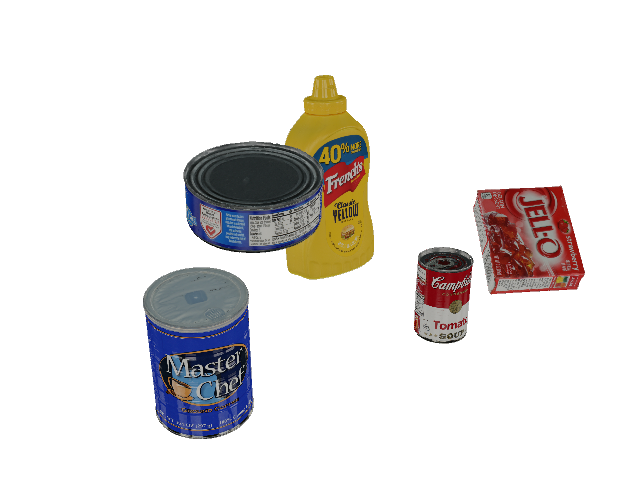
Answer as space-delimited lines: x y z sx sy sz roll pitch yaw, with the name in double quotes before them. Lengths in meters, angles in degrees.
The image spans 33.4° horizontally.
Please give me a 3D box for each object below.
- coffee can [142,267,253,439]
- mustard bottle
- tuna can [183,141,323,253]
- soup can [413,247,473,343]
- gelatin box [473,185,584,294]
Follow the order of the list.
"coffee can" -0.120 0.112 1.071 0.103 0.140 0.103 0 32 0
"mustard bottle" 0.007 -0.064 1.038 0.096 0.192 0.058 -17 23 -37
"tuna can" -0.041 -0.028 0.659 0.086 0.034 0.086 1 32 -1
"soup can" 0.152 0.068 1.328 0.068 0.102 0.068 1 24 -1
"gelatin box" 0.168 -0.002 0.870 0.073 0.089 0.030 -3 -33 -4
